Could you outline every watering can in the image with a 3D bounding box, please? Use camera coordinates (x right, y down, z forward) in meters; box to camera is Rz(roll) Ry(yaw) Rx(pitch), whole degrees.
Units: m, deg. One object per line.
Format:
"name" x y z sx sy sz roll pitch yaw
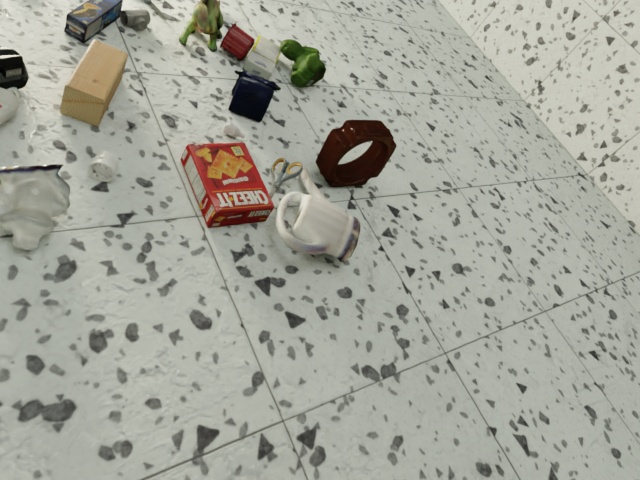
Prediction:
"watering can" 0.004 -0.068 1.344 0.224 0.102 0.356 27 36 -8

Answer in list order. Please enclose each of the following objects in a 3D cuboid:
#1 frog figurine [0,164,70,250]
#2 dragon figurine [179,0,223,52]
"frog figurine" -0.554 -0.062 0.993 0.138 0.122 0.159 -8 95 -48
"dragon figurine" -0.340 -0.741 1.606 0.122 0.237 0.421 17 48 -15
